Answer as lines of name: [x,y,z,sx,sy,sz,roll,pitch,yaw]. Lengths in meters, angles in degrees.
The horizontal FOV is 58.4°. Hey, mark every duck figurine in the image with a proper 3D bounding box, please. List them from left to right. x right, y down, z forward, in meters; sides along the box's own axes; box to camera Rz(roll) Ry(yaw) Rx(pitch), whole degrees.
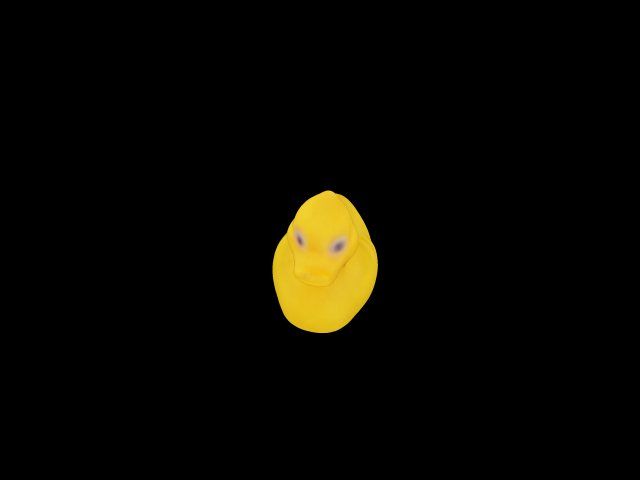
duck figurine: [0.004,0.001,0.400,0.077,0.086,0.104,9,54,7]
